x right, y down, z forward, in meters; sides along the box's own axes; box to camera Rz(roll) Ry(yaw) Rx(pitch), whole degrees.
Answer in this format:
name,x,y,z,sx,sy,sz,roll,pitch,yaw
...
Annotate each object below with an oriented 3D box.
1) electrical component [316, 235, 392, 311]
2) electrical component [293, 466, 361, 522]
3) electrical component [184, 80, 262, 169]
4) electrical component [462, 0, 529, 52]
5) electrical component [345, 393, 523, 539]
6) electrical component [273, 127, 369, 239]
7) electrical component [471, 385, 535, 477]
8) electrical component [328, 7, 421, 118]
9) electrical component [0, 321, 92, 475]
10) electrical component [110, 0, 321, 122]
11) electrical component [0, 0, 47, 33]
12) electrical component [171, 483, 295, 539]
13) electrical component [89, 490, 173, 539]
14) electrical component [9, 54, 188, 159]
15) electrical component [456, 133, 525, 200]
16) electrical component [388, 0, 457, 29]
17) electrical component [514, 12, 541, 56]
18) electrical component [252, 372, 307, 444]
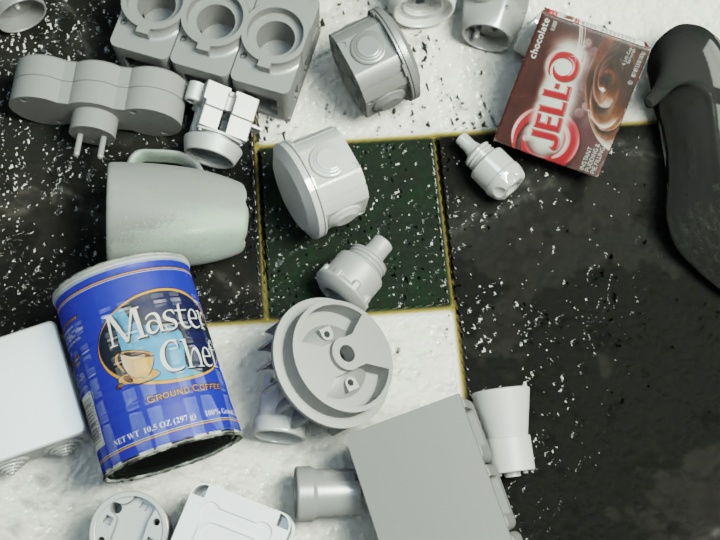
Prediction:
name,x,y,z,sx,sy,sz,roll,pitch,yaw
electrical component,0.000,0.000,0.838,0.048,0.048,0.062,37,69,9
electrical component,-0.025,0.164,0.790,0.046,0.040,0.040,-1,73,-8
electrical component,-0.114,-0.114,0.864,0.066,0.048,0.055,20,74,-20
electrical component,0.108,-0.236,0.896,0.043,0.079,0.077,6,71,31
electrical component,0.060,0.175,0.768,0.089,0.062,0.150,-22,75,10
electrical component,-0.032,-0.069,0.839,0.051,0.080,0.080,-25,76,-15
electrical component,0.110,0.122,0.807,0.044,0.044,0.065,-6,78,-4
electrical component,0.012,-0.167,0.870,0.051,0.080,0.080,-27,76,-4
electrical component,-0.252,0.096,0.796,0.100,0.048,0.099,-19,75,-8
electrical component,-0.116,-0.192,0.881,0.150,0.061,0.089,16,73,3
electrical component,-0.282,-0.250,0.902,0.079,0.043,0.077,-27,76,-10
electrical component,-0.100,0.215,0.761,0.078,0.057,0.113,20,74,4
electrical component,-0.162,0.188,0.772,0.055,0.047,0.055,1,73,-2
electrical component,-0.212,-0.124,0.862,0.138,0.052,0.073,6,73,0
electrical component,0.102,-0.087,0.872,0.035,0.035,0.061,-40,76,-13
electrical component,0.051,-0.241,0.905,0.078,0.058,0.057,-4,71,-4
electrical component,0.163,-0.184,0.898,0.055,0.045,0.045,43,76,10
electrical component,-0.058,0.103,0.807,0.040,0.040,0.046,6,67,0
